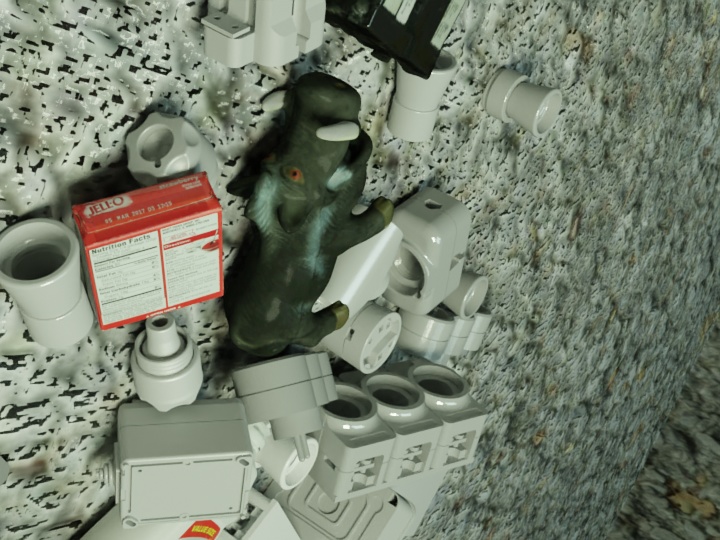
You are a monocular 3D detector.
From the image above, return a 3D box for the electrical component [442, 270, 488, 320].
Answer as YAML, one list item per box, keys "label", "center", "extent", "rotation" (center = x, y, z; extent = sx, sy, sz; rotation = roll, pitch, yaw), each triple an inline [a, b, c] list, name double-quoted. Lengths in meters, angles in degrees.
- label: "electrical component"
  center: [0.083, 0.014, 0.983]
  extent: [0.045, 0.055, 0.045]
  rotation: [-42, 148, -34]

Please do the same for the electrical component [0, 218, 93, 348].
- label: "electrical component"
  center: [-0.161, 0.010, 0.554]
  extent: [0.044, 0.044, 0.065]
  rotation: [-46, 155, -29]

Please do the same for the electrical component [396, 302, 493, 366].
- label: "electrical component"
  center: [0.072, 0.068, 1.020]
  extent: [0.138, 0.052, 0.073]
  rotation: [-4, 119, -60]

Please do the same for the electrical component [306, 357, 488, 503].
- label: "electrical component"
  center: [0.020, 0.125, 0.894]
  extent: [0.150, 0.089, 0.061]
  rotation: [-7, 123, -37]

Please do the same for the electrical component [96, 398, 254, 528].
- label: "electrical component"
  center: [-0.121, 0.121, 0.693]
  extent: [0.096, 0.061, 0.061]
  rotation: [-1, 128, -15]

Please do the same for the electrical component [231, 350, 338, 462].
- label: "electrical component"
  center: [-0.047, 0.100, 0.767]
  extent: [0.138, 0.052, 0.073]
  rotation: [21, 55, -81]

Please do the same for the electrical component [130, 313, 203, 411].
- label: "electrical component"
  center: [-0.121, 0.054, 0.665]
  extent: [0.043, 0.043, 0.062]
  rotation: [-41, 147, -37]

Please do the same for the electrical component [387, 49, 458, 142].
- label: "electrical component"
  center: [0.042, -0.127, 0.789]
  extent: [0.044, 0.044, 0.065]
  rotation: [-33, 147, -45]

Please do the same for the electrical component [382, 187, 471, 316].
- label: "electrical component"
  center: [0.051, -0.013, 0.900]
  extent: [0.059, 0.054, 0.095]
  rotation: [-37, 145, -41]

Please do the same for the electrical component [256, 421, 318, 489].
- label: "electrical component"
  center: [-0.067, 0.137, 0.832]
  extent: [0.045, 0.055, 0.045]
  rotation: [-42, 148, -34]

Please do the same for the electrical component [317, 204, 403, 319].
- label: "electrical component"
  center: [0.000, 0.000, 0.832]
  extent: [0.077, 0.043, 0.079]
  rotation: [-57, 154, -9]

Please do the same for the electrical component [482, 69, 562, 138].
- label: "electrical component"
  center: [0.140, -0.146, 0.931]
  extent: [0.045, 0.055, 0.045]
  rotation: [-41, 148, -33]

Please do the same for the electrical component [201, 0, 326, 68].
- label: "electrical component"
  center: [-0.050, -0.150, 0.579]
  extent: [0.078, 0.058, 0.057]
  rotation: [-37, 148, -40]

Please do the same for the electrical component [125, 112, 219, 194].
- label: "electrical component"
  center: [-0.099, -0.057, 0.596]
  extent: [0.043, 0.043, 0.062]
  rotation: [-58, 155, -8]

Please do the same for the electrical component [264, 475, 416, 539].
- label: "electrical component"
  center: [-0.018, 0.206, 0.924]
  extent: [0.078, 0.113, 0.057]
  rotation: [-56, 151, -11]

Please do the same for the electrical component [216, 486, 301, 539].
- label: "electrical component"
  center: [-0.102, 0.248, 0.873]
  extent: [0.105, 0.060, 0.186]
  rotation: [-51, 152, -21]

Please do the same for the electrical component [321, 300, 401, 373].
- label: "electrical component"
  center: [-0.001, 0.049, 0.874]
  extent: [0.055, 0.047, 0.055]
  rotation: [-42, 148, -34]

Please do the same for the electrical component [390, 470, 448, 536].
- label: "electrical component"
  center: [0.022, 0.208, 1.057]
  extent: [0.089, 0.062, 0.150]
  rotation: [-62, 154, 1]
